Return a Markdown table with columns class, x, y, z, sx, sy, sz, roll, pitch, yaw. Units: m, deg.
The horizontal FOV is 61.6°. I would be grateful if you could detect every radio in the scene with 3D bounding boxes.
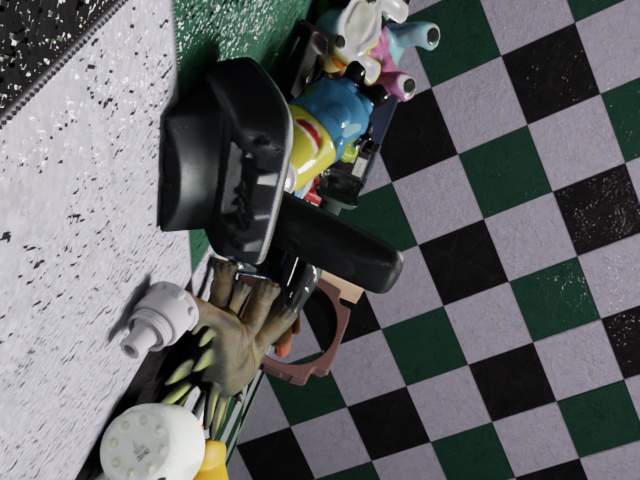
| class | x | y | z | sx | sy | sz | roll | pitch | yaw |
| --- | --- | --- | --- | --- | --- | --- | --- | --- | --- |
| radio | 0.075 | -0.233 | 1.196 | 0.073 | 0.131 | 0.229 | 67 | 45 | -87 |

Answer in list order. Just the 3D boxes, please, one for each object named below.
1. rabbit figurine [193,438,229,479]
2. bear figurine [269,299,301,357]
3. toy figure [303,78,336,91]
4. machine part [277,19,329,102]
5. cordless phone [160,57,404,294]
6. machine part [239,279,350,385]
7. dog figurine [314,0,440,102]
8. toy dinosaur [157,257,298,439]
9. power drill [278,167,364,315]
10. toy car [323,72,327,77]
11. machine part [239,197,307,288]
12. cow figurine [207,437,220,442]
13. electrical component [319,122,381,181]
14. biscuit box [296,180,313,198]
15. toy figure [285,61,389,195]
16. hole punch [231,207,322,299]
| class | x | y | z | sx | sy | sz | roll | pitch | yaw |
| --- | --- | --- | --- | --- | --- | --- | --- | --- | --- |
| rabbit figurine | -0.180 | 0.302 | 0.576 | 0.173 | 0.122 | 0.162 | 48 | 30 | -62 |
| bear figurine | -0.088 | 0.138 | 1.180 | 0.132 | 0.120 | 0.196 | 115 | -7 | -60 |
| toy figure | 0.004 | -0.164 | 0.650 | 0.058 | 0.064 | 0.155 | -48 | -160 | -9 |
| machine part | -0.031 | -0.167 | 0.571 | 0.084 | 0.039 | 0.139 | 88 | 25 | -72 |
| cordless phone | -0.016 | -0.031 | 0.390 | 0.089 | 0.184 | 0.146 | -59 | 173 | -45 |
| machine part | -0.057 | 0.167 | 1.056 | 0.087 | 0.201 | 0.201 | 112 | 1 | -65 |
| dog figurine | 0.037 | -0.247 | 0.723 | 0.219 | 0.191 | 0.108 | 19 | -90 | 58 |
| toy dinosaur | -0.124 | 0.153 | 0.714 | 0.198 | 0.105 | 0.471 | -59 | 166 | -16 |
| power drill | -0.002 | -0.003 | 0.889 | 0.232 | 0.086 | 0.207 | -71 | 179 | -55 |
| toy car | 0.045 | -0.270 | 0.878 | 0.056 | 0.073 | 0.201 | 105 | 8 | -70 |
| machine part | -0.075 | -0.001 | 0.886 | 0.179 | 0.056 | 0.179 | 19 | 94 | -89 |
| cow figurine | -0.213 | 0.375 | 0.855 | 0.195 | 0.085 | 0.127 | 80 | 30 | -84 |
| electrical component | 0.032 | -0.156 | 0.917 | 0.058 | 0.134 | 0.114 | -64 | 178 | -46 |
| biscuit box | -0.051 | -0.072 | 0.676 | 0.203 | 0.063 | 0.059 | -61 | 173 | -67 |
| toy figure | -0.015 | -0.093 | 0.518 | 0.180 | 0.082 | 0.089 | -43 | 160 | -21 |
| hole punch | -0.058 | 0.008 | 0.753 | 0.115 | 0.092 | 0.142 | 11 | 97 | -79 |
